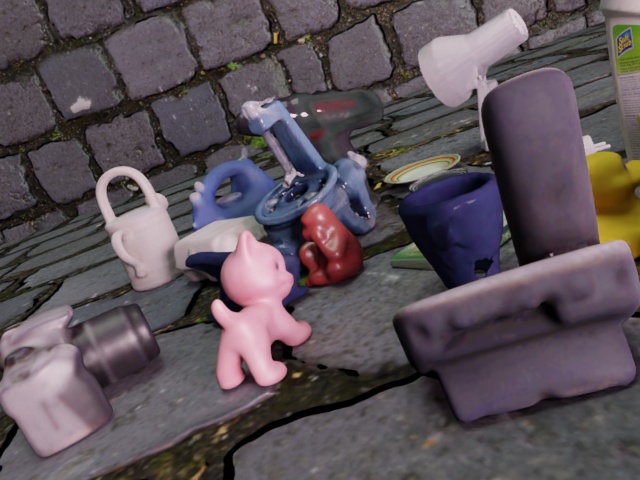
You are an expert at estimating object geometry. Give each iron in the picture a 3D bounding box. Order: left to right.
[{"bbox_3d":[-0.162,-0.066,0.998,0.118,0.141,0.259,-12,18,28],"label":"iron"}]

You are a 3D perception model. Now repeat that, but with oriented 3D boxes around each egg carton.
[{"bbox_3d":[-0.142,0.015,0.835,0.149,0.069,0.107,-6,21,42],"label":"egg carton"}]

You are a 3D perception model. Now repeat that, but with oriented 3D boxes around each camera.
[{"bbox_3d":[-0.232,0.112,0.558,0.137,0.101,0.142,-26,17,-20],"label":"camera"}]

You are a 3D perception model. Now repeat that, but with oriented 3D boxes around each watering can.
[{"bbox_3d":[-0.293,-0.026,0.931,0.101,0.194,0.172,-23,16,-8],"label":"watering can"}]

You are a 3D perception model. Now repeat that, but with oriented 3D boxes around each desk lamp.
[{"bbox_3d":[0.290,-0.266,0.977,0.202,0.214,0.118,-8,20,36],"label":"desk lamp"}]

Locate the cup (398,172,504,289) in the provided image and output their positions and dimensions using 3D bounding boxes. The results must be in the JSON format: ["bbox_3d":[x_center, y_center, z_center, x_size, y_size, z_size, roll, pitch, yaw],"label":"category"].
[{"bbox_3d":[0.121,0.002,0.500,0.091,0.095,0.118,-13,17,25],"label":"cup"}]

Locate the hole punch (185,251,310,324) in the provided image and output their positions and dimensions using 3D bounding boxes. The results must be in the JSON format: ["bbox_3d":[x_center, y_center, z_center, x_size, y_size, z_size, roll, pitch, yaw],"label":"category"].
[{"bbox_3d":[-0.082,0.038,0.642,0.101,0.091,0.108,-32,20,-37],"label":"hole punch"}]

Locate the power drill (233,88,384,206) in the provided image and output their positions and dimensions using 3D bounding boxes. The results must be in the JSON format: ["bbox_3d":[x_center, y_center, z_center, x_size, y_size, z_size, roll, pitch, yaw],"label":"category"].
[{"bbox_3d":[0.005,-0.133,0.892,0.230,0.209,0.075,-24,16,-14],"label":"power drill"}]

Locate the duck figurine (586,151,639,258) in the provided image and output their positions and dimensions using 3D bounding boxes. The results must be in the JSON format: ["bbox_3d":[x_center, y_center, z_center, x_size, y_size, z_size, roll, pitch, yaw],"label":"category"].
[{"bbox_3d":[0.235,-0.030,0.483,0.104,0.086,0.077,-23,16,-9],"label":"duck figurine"}]

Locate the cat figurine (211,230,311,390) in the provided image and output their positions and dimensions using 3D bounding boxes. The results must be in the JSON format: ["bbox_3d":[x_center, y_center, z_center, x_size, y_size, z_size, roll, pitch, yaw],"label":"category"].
[{"bbox_3d":[-0.062,0.052,0.517,0.067,0.118,0.128,-14,17,22],"label":"cat figurine"}]

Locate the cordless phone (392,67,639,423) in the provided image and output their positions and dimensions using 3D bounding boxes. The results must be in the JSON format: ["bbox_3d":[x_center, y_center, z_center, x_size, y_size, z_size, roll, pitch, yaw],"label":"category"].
[{"bbox_3d":[0.105,0.003,0.349,0.147,0.185,0.094,-19,16,4],"label":"cordless phone"}]

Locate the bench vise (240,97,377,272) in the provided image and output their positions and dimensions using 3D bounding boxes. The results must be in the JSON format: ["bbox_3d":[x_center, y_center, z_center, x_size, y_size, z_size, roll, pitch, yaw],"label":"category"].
[{"bbox_3d":[-0.024,-0.088,0.754,0.121,0.220,0.208,-12,18,27],"label":"bench vise"}]

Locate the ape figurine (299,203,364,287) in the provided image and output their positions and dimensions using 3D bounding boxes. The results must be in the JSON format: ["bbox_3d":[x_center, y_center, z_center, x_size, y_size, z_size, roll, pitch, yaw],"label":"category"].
[{"bbox_3d":[0.006,0.002,0.650,0.076,0.092,0.077,-23,16,-8],"label":"ape figurine"}]
